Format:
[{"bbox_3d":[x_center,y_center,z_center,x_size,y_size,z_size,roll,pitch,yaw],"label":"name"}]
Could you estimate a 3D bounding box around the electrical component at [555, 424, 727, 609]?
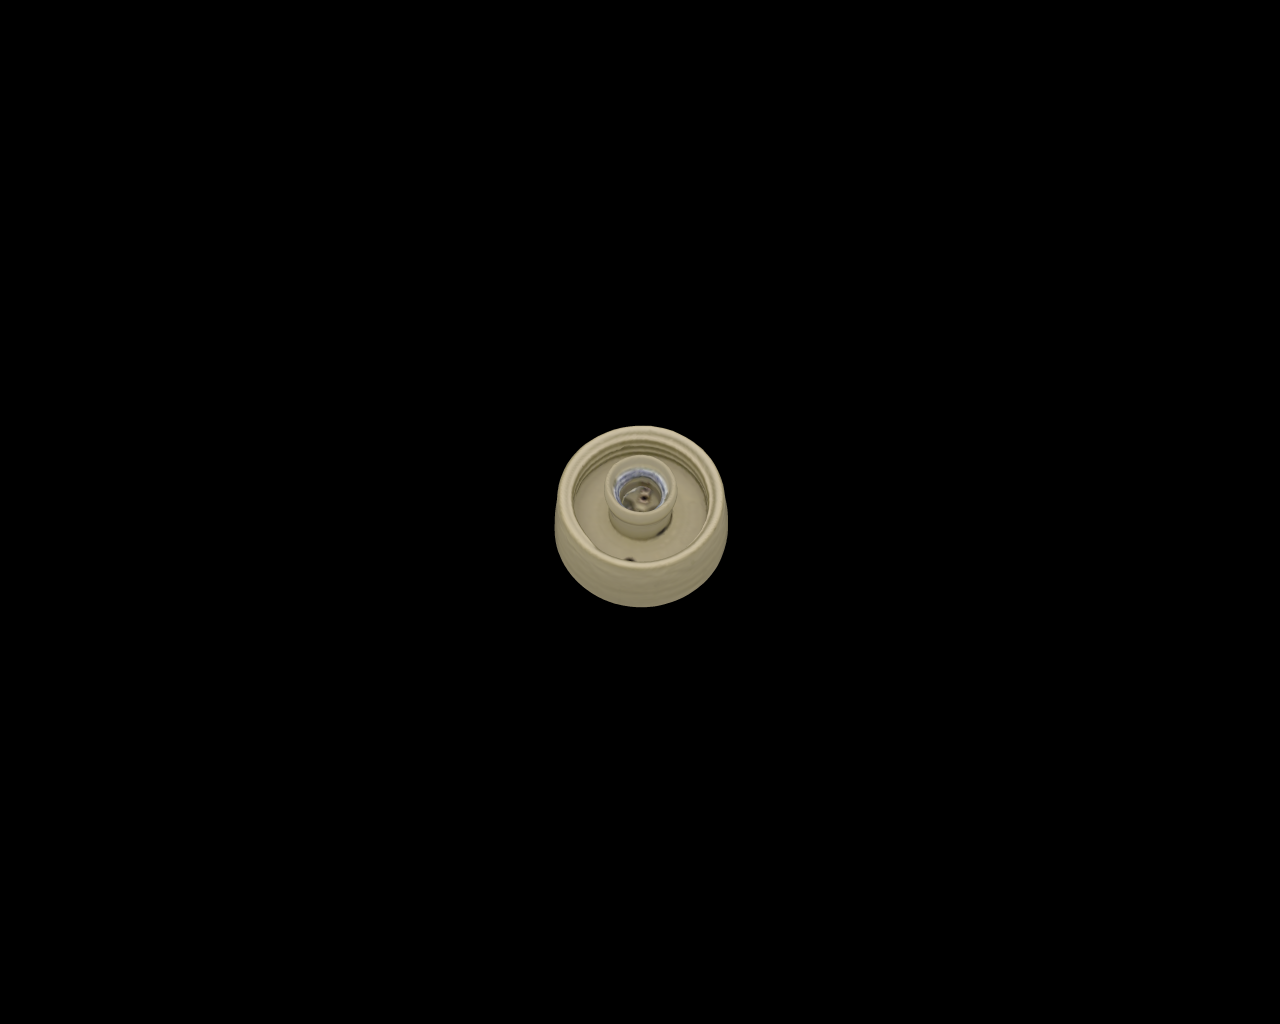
[{"bbox_3d":[0.001,-0.003,0.650,0.108,0.108,0.060,0,-28,0],"label":"electrical component"}]
